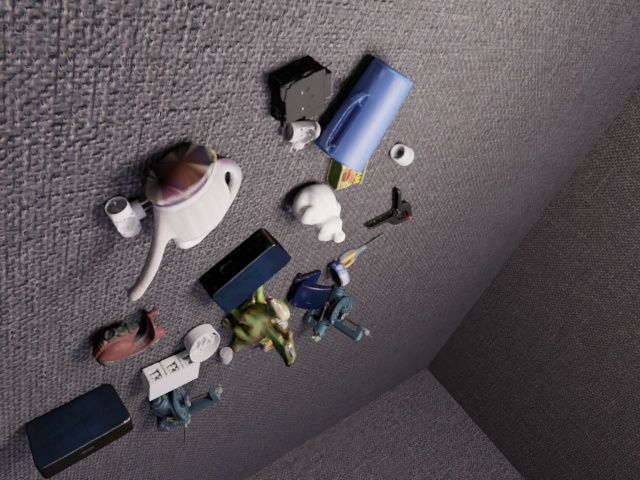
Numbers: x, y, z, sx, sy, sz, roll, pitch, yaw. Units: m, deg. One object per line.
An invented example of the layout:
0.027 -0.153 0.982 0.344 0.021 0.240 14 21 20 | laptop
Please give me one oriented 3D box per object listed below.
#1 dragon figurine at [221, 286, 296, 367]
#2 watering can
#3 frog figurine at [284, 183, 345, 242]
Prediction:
-0.167 0.278 1.497 0.123 0.246 0.400 -27 146 -35 | dragon figurine
-0.279 -0.048 1.018 0.353 0.105 0.219 -52 157 -24 | watering can
0.004 -0.067 1.321 0.137 0.162 0.121 -1 129 -50 | frog figurine
